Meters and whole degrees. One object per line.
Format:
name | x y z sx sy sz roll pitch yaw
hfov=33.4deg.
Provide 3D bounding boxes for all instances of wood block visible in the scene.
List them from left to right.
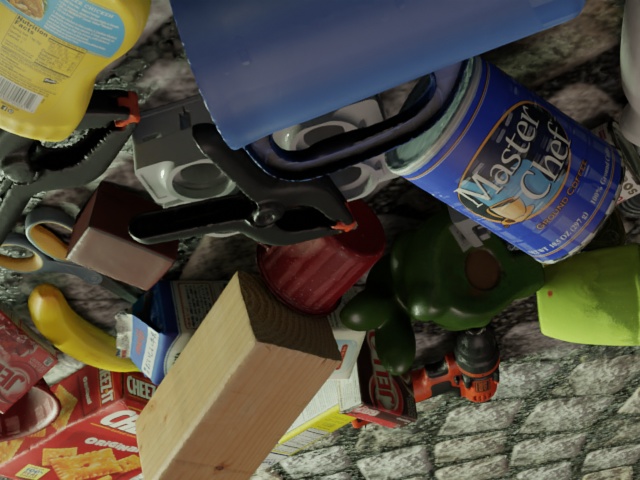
wood block | -0.079 0.139 0.966 0.090 0.090 0.206 18 122 -30

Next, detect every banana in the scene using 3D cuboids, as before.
banana | -0.231 0.086 1.029 0.070 0.037 0.197 -12 150 20

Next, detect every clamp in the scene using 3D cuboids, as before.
clamp | -0.226 -0.055 0.810 0.210 0.036 0.164 -18 144 7
clamp | -0.054 -0.024 0.793 0.171 0.039 0.120 19 138 -38

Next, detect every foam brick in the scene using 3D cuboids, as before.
foam brick | -0.161 -0.003 0.886 0.078 0.053 0.051 24 135 -21

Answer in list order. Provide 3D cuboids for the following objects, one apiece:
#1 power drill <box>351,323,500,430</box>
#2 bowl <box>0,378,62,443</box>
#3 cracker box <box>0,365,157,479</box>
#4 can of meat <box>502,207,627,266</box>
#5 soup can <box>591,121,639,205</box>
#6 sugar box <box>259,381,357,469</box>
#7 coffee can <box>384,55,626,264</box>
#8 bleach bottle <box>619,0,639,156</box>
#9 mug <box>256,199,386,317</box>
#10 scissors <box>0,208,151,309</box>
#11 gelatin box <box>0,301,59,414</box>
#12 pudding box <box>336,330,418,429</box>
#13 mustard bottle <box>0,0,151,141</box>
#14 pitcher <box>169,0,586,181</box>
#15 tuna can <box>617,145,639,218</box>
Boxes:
power drill | 0.115 0.154 1.224 0.187 0.057 0.184 -13 148 3
bowl | -0.347 0.153 1.088 0.162 0.055 0.162 -8 148 -5
cracker box | -0.241 0.213 1.198 0.214 0.072 0.164 -29 144 26
can of meat | 0.226 0.004 1.022 0.102 0.057 0.084 1 148 -19
soup can | 0.223 -0.051 0.925 0.102 0.068 0.068 -29 144 26
sugar box | -0.023 0.180 1.192 0.048 0.093 0.177 19 138 -37
coffee can | 0.132 -0.060 0.770 0.140 0.102 0.103 30 134 -18
bleach bottle | 0.267 -0.139 0.806 0.102 0.068 0.251 -10 150 -1
mug | -0.006 0.001 0.928 0.117 0.093 0.082 30 128 -18
scissors | -0.228 0.031 0.969 0.096 0.016 0.201 -12 148 6
gelatin box | -0.300 0.107 0.992 0.073 0.030 0.089 -43 111 -1
pudding box | 0.056 0.136 1.125 0.039 0.113 0.089 -29 144 33
mustard bottle | -0.161 -0.145 0.669 0.096 0.058 0.192 28 134 -22
pitcher | 0.037 -0.144 0.664 0.243 0.145 0.149 -17 162 5
tuna can | 0.308 -0.058 0.970 0.086 0.034 0.086 -7 148 -5
